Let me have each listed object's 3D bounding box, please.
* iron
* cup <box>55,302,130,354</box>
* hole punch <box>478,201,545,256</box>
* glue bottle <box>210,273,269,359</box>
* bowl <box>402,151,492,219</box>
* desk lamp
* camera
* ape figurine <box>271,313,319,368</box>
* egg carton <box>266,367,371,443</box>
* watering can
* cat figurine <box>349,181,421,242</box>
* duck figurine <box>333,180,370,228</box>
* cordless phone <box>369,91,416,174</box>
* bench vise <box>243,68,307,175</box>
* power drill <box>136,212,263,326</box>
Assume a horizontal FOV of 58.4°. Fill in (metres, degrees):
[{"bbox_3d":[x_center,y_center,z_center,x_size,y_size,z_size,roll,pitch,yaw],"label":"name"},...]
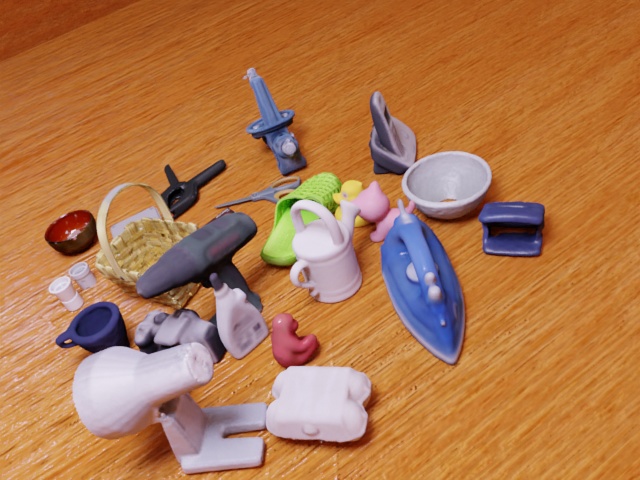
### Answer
[{"bbox_3d":[0.164,0.055,0.902,0.118,0.142,0.258,-17,41,2],"label":"iron"},{"bbox_3d":[-0.388,0.176,1.004,0.118,0.095,0.091,-26,41,-9],"label":"cup"},{"bbox_3d":[0.327,-0.035,0.983,0.108,0.091,0.101,2,45,22],"label":"hole punch"},{"bbox_3d":[-0.140,0.115,0.922,0.078,0.173,0.037,-39,45,-23],"label":"glue bottle"},{"bbox_3d":[0.242,-0.092,1.089,0.167,0.075,0.167,-10,41,9],"label":"bowl"},{"bbox_3d":[-0.199,0.224,0.790,0.203,0.214,0.118,-10,41,10],"label":"desk lamp"},{"bbox_3d":[-0.250,0.186,0.938,0.142,0.101,0.137,4,45,24],"label":"camera"},{"bbox_3d":[-0.049,0.152,0.910,0.076,0.092,0.077,-38,44,-21],"label":"ape figurine"},{"bbox_3d":[-0.002,0.236,0.818,0.150,0.069,0.107,-4,43,16],"label":"egg carton"},{"bbox_3d":[0.007,0.003,0.976,0.100,0.194,0.173,1,44,21],"label":"watering can"},{"bbox_3d":[0.120,-0.054,1.058,0.127,0.118,0.067,5,46,25],"label":"cat figurine"},{"bbox_3d":[0.074,-0.079,1.126,0.104,0.086,0.077,-12,41,7],"label":"duck figurine"},{"bbox_3d":[0.145,-0.244,1.207,0.094,0.185,0.147,-5,42,15],"label":"cordless phone"},{"bbox_3d":[-0.097,-0.275,1.301,0.122,0.220,0.206,-37,44,-21],"label":"bench vise"},{"bbox_3d":[-0.179,0.070,0.958,0.075,0.209,0.230,17,52,34],"label":"power drill"}]
